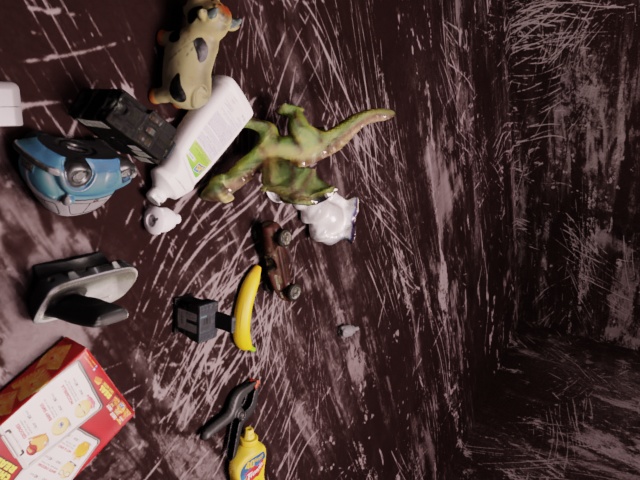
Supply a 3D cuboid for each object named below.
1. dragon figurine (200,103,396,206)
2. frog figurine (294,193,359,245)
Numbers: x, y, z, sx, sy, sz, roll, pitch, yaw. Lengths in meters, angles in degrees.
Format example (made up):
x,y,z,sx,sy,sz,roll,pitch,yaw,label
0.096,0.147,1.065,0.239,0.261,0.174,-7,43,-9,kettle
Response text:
x,y,z,sx,sy,sz,roll,pitch,yaw,label
-0.029,-0.150,0.980,0.119,0.410,0.248,80,-2,-51,dragon figurine
0.004,-0.062,1.241,0.159,0.124,0.136,13,99,-20,frog figurine
